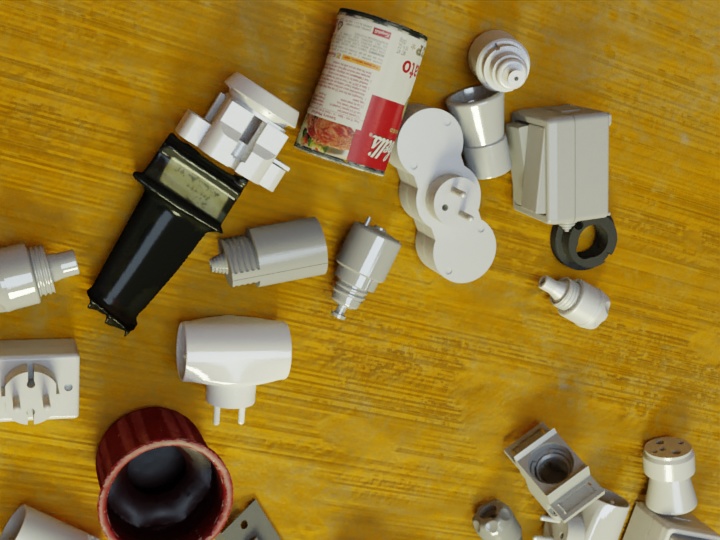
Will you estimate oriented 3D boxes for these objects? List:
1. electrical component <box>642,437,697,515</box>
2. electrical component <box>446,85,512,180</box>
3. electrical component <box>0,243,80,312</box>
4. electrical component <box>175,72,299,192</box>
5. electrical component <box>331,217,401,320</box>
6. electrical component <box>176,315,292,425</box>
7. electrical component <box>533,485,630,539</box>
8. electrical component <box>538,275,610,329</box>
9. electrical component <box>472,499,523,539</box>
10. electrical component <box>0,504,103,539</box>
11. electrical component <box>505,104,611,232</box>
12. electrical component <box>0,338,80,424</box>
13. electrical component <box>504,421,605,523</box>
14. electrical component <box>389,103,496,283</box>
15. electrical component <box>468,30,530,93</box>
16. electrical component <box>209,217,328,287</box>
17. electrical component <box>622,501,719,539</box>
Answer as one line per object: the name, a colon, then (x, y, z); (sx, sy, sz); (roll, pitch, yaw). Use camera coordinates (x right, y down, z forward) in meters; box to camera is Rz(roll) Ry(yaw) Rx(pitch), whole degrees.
electrical component: (0.273, 0.181, 0.947); (0.045, 0.045, 0.055); (-13, 108, -16)
electrical component: (0.093, -0.101, 0.811); (0.044, 0.044, 0.065); (-21, 115, -13)
electrical component: (-0.222, 0.002, 0.726); (0.062, 0.043, 0.043); (-15, 109, -16)
electrical component: (-0.078, -0.099, 0.742); (0.078, 0.058, 0.057); (31, 95, -24)
electrical component: (0.000, 0.000, 0.805); (0.040, 0.040, 0.078); (24, 96, -23)
electrical component: (-0.094, 0.076, 0.790); (0.077, 0.044, 0.079); (1, 104, -19)
electrical component: (0.186, 0.227, 0.930); (0.079, 0.043, 0.077); (14, 99, -22)
electrical component: (0.172, 0.022, 0.875); (0.061, 0.035, 0.035); (28, 94, -21)
electrical component: (0.122, 0.225, 0.912); (0.035, 0.035, 0.061); (-36, 115, -7)
electrical component: (-0.218, 0.207, 0.782); (0.081, 0.043, 0.043); (33, 92, -24)
electrical component: (0.150, -0.075, 0.826); (0.061, 0.062, 0.096); (-8, 107, -17)
electrical component: (-0.224, 0.080, 0.727); (0.066, 0.077, 0.047); (0, 104, -19)
electrical component: (0.162, 0.172, 0.891); (0.042, 0.081, 0.063); (-34, 141, -7)
electrical component: (0.065, -0.054, 0.795); (0.052, 0.074, 0.138); (-25, 111, -12)
electrical component: (0.105, -0.149, 0.785); (0.040, 0.078, 0.040); (-3, 114, -6)
electrical component: (-0.068, -0.011, 0.776); (0.081, 0.043, 0.043); (-11, 108, -16)
electrical component: (0.271, 0.265, 0.961); (0.062, 0.061, 0.096); (15, 99, -22)
